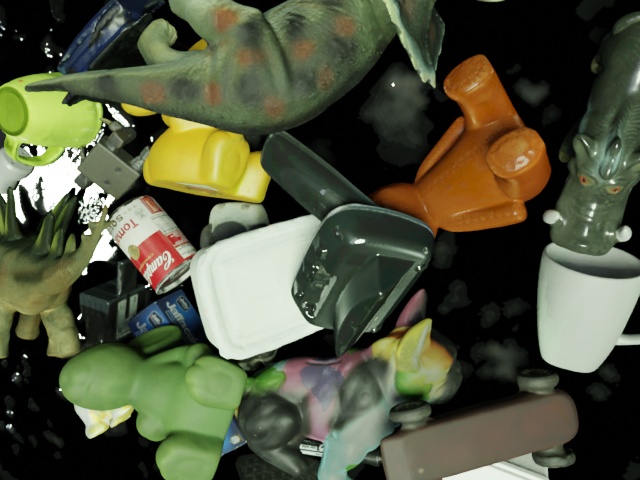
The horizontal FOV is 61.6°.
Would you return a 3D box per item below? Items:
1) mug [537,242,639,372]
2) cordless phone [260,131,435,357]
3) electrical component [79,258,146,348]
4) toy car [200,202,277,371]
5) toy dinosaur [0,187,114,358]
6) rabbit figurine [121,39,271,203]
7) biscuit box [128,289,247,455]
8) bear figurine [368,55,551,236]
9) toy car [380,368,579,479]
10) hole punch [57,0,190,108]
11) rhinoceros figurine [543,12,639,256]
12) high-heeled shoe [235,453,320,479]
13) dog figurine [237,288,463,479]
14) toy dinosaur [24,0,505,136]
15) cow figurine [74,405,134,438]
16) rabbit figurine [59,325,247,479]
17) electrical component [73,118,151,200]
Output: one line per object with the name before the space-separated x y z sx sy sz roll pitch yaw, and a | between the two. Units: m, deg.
mug | 0.247 0.065 0.484 0.110 0.081 0.107 10 116 13
cordless phone | -0.001 -0.001 0.493 0.184 0.089 0.146 43 139 16
electrical component | -0.263 0.076 0.681 0.048 0.075 0.119 13 110 17
toy car | -0.090 0.056 0.621 0.074 0.056 0.201 0 103 14
toy dinosaur | -0.343 0.039 0.636 0.472 0.105 0.198 -1 87 46
rabbit figurine | -0.121 -0.135 0.576 0.163 0.122 0.173 12 92 28
biscuit box | -0.152 0.162 0.664 0.059 0.063 0.202 -35 88 22
bear figurine | 0.099 -0.048 0.490 0.196 0.131 0.120 -28 61 20
toy car | 0.152 0.183 0.510 0.202 0.053 0.089 -11 88 -12
hole punch | -0.216 -0.211 0.583 0.142 0.116 0.092 -32 81 24
rhinoceros figurine | 0.240 -0.080 0.433 0.073 0.112 0.190 19 100 14
high-heeled shoe | 0.008 0.348 0.656 0.249 0.086 0.145 18 139 34
dog figurine | 0.035 0.140 0.561 0.191 0.108 0.219 30 107 -1
toy dinosaur | -0.033 -0.164 0.461 0.405 0.131 0.192 -33 77 1
cow figurine | -0.267 0.184 0.710 0.167 0.068 0.098 -41 79 28
rabbit figurine | -0.169 0.141 0.552 0.170 0.159 0.121 19 98 -9
electrical component | -0.257 -0.098 0.660 0.078 0.045 0.102 34 118 -20
